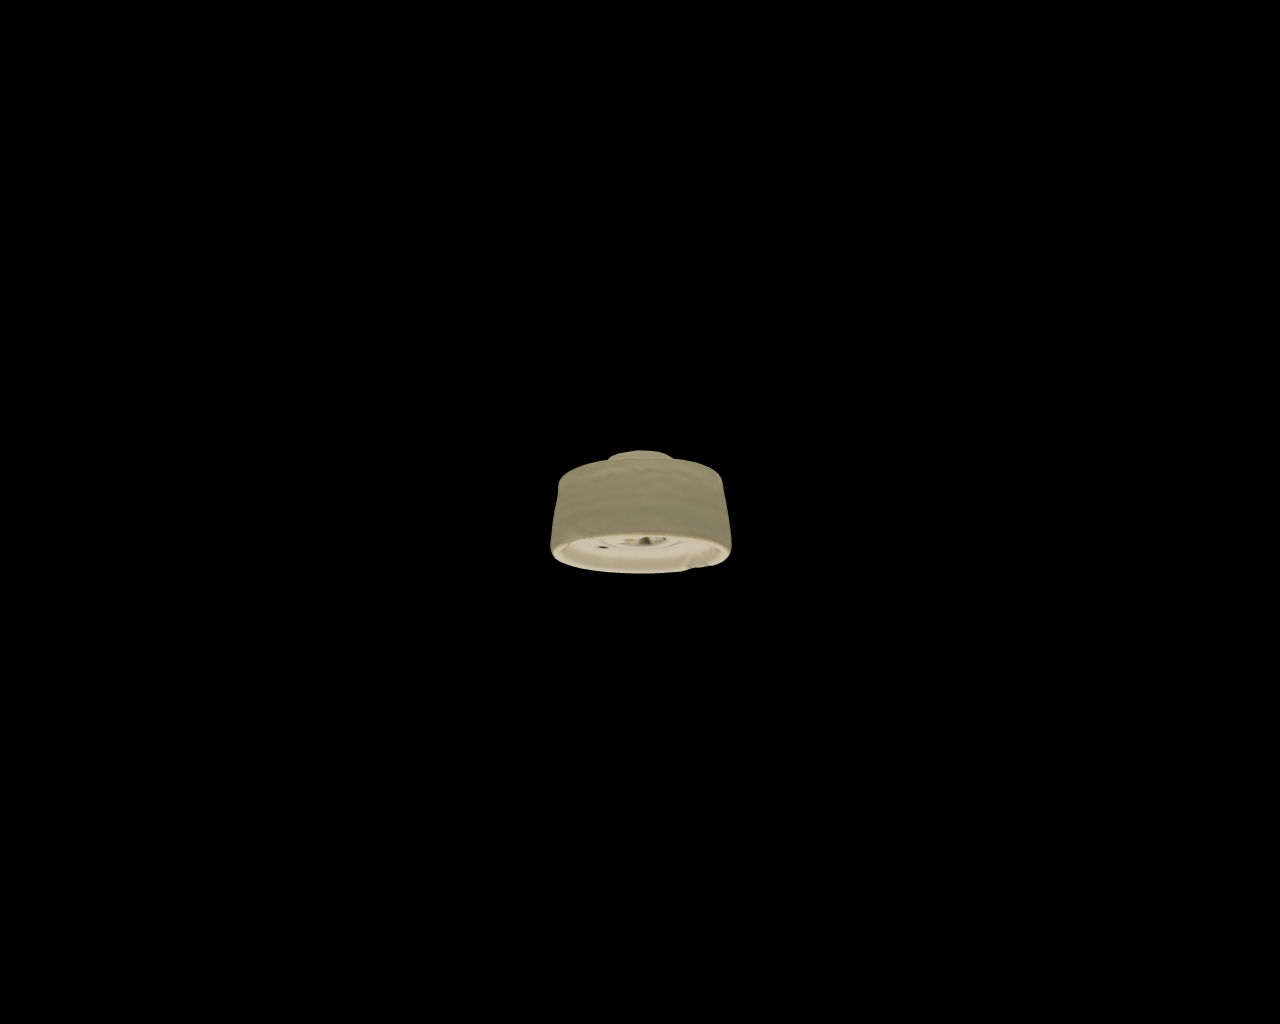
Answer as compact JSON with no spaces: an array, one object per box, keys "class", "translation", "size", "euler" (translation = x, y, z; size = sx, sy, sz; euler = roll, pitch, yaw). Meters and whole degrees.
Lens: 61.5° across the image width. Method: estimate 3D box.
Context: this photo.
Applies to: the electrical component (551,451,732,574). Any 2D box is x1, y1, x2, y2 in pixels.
[{"class":"electrical component","translation":[0.001,-0.003,0.650],"size":[0.108,0.060,0.108],"euler":[0,-15,0]}]
